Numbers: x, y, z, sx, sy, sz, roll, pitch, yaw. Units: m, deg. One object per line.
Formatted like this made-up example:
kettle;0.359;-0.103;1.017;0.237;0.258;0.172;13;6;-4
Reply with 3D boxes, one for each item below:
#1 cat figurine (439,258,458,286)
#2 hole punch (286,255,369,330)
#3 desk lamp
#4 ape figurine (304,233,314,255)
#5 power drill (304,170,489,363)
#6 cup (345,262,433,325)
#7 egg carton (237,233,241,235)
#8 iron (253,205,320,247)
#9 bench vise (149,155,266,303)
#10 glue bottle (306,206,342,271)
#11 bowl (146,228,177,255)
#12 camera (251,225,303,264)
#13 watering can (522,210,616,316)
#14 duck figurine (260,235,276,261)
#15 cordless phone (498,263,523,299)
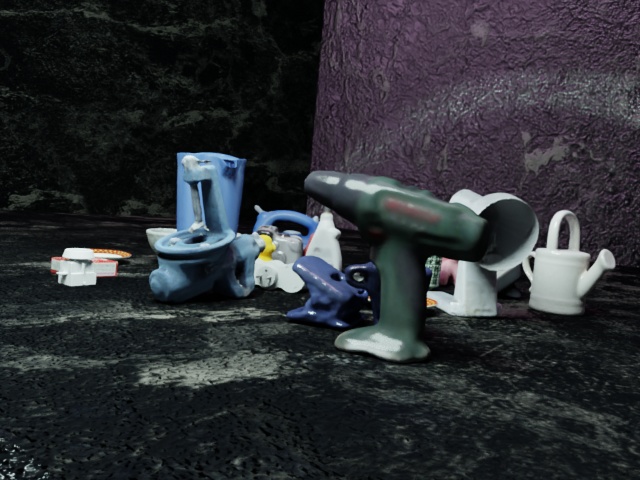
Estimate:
cat figurine;0.306;0.046;1.363;0.067;0.118;0.128;5;4;0
hole punch;0.016;0.072;0.813;0.101;0.091;0.109;7;4;19
desk lamp;0.263;0.022;0.968;0.118;0.213;0.203;4;4;-13
ape figurine;-0.010;0.029;1.374;0.077;0.092;0.076;8;5;32
power drill;0.075;0.028;0.672;0.228;0.208;0.076;7;5;24
cup;0.089;0.079;0.770;0.118;0.095;0.091;5;4;-7
egg carton;-0.260;0.013;1.437;0.150;0.069;0.107;7;4;19
iron;-0.069;-0.014;1.559;0.258;0.141;0.118;5;4;-1
bench vise;-0.175;-0.017;0.906;0.121;0.220;0.208;7;4;20
glue bottle;0.011;0.004;1.176;0.078;0.173;0.037;6;4;17
bowl;-0.303;0.018;1.274;0.167;0.075;0.167;5;4;0
camera;-0.106;0.016;1.372;0.143;0.101;0.137;6;4;5
watering can;0.469;0.042;1.091;0.172;0.194;0.101;8;5;32
duck figurine;-0.127;0.032;1.221;0.077;0.086;0.105;7;5;28
cordless phone;0.389;0.028;1.242;0.094;0.185;0.147;5;4;1
